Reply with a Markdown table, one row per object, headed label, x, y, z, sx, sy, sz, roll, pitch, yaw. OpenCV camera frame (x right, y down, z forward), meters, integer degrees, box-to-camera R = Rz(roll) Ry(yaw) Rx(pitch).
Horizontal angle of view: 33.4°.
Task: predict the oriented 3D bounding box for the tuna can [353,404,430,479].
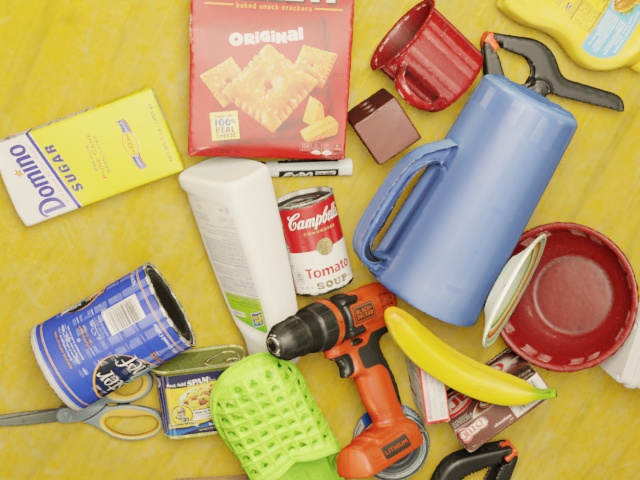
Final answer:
| label | x | y | z | sx | sy | sz | roll | pitch | yaw |
| --- | --- | --- | --- | --- | --- | --- | --- | --- | --- |
| tuna can | 0.082 | 0.231 | 1.217 | 0.086 | 0.034 | 0.086 | -1 | 104 | -6 |

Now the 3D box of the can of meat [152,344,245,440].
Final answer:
| label | x | y | z | sx | sy | sz | roll | pitch | yaw |
| --- | --- | --- | --- | --- | --- | --- | --- | --- | --- |
| can of meat | -0.128 | 0.166 | 1.168 | 0.102 | 0.057 | 0.084 | -7 | 107 | -4 |

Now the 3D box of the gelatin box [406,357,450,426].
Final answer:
| label | x | y | z | sx | sy | sz | roll | pitch | yaw |
| --- | --- | --- | --- | --- | --- | --- | --- | --- | --- |
| gelatin box | 0.118 | 0.150 | 1.181 | 0.030 | 0.073 | 0.089 | -11 | 104 | -5 |

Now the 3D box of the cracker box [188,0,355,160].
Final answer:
| label | x | y | z | sx | sy | sz | roll | pitch | yaw |
| --- | --- | --- | --- | --- | --- | --- | --- | --- | --- |
| cracker box | -0.050 | -0.190 | 1.080 | 0.164 | 0.072 | 0.214 | 2 | 103 | -7 |

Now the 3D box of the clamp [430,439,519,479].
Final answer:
| label | x | y | z | sx | sy | sz | roll | pitch | yaw |
| --- | --- | --- | --- | --- | --- | --- | --- | --- | --- |
| clamp | 0.139 | 0.303 | 1.235 | 0.164 | 0.036 | 0.210 | 40 | 95 | -23 |

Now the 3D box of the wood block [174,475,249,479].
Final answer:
| label | x | y | z | sx | sy | sz | roll | pitch | yaw |
| --- | --- | --- | --- | --- | --- | --- | --- | --- | --- |
| wood block | -0.119 | 0.381 | 1.204 | 0.090 | 0.091 | 0.206 | -2 | 104 | -6 |

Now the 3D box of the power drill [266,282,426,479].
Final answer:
| label | x | y | z | sx | sy | sz | roll | pitch | yaw |
| --- | --- | --- | --- | --- | --- | --- | --- | --- | --- |
| power drill | 0.032 | 0.149 | 1.119 | 0.184 | 0.058 | 0.187 | -19 | 95 | -44 |

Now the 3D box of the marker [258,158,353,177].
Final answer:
| label | x | y | z | sx | sy | sz | roll | pitch | yaw |
| --- | --- | --- | --- | --- | --- | --- | --- | --- | --- |
| marker | -0.026 | -0.077 | 1.138 | 0.121 | 0.020 | 0.020 | -2 | 104 | -5 |

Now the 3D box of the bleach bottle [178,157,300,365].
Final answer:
| label | x | y | z | sx | sy | sz | roll | pitch | yaw |
| --- | --- | --- | --- | --- | --- | --- | --- | --- | --- |
| bleach bottle | -0.073 | 0.040 | 1.132 | 0.068 | 0.103 | 0.251 | -30 | 119 | -34 |

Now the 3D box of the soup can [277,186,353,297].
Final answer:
| label | x | y | z | sx | sy | sz | roll | pitch | yaw |
| --- | --- | --- | --- | --- | --- | --- | --- | --- | --- |
| soup can | -0.007 | 0.001 | 1.134 | 0.068 | 0.068 | 0.102 | -15 | 106 | -2 |

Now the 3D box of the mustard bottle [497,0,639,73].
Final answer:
| label | x | y | z | sx | sy | sz | roll | pitch | yaw |
| --- | --- | --- | --- | --- | --- | --- | --- | --- | --- |
| mustard bottle | 0.285 | -0.232 | 1.111 | 0.191 | 0.058 | 0.096 | 32 | 89 | -12 |

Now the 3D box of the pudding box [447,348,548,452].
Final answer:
| label | x | y | z | sx | sy | sz | roll | pitch | yaw |
| --- | --- | --- | --- | --- | --- | --- | --- | --- | --- |
| pudding box | 0.191 | 0.175 | 1.186 | 0.113 | 0.090 | 0.039 | -34 | 107 | 2 |

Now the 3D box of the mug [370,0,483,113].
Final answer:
| label | x | y | z | sx | sy | sz | roll | pitch | yaw |
| --- | --- | --- | --- | --- | --- | --- | --- | --- | --- |
| mug | 0.109 | -0.177 | 1.083 | 0.081 | 0.117 | 0.093 | 39 | 135 | -19 |

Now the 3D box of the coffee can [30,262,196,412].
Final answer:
| label | x | y | z | sx | sy | sz | roll | pitch | yaw |
| --- | --- | --- | --- | --- | --- | --- | --- | --- | --- |
| coffee can | -0.216 | 0.101 | 1.119 | 0.140 | 0.103 | 0.103 | -30 | 105 | 2 |

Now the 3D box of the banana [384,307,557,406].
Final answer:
| label | x | y | z | sx | sy | sz | roll | pitch | yaw |
| --- | --- | --- | --- | --- | --- | --- | --- | --- | --- |
| banana | 0.146 | 0.127 | 1.110 | 0.197 | 0.037 | 0.070 | 25 | 134 | -6 |

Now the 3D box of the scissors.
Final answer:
| label | x | y | z | sx | sy | sz | roll | pitch | yaw |
| --- | --- | --- | --- | --- | --- | --- | --- | --- | --- |
| scissors | -0.270 | 0.175 | 1.176 | 0.201 | 0.016 | 0.096 | 10 | 101 | -9 |

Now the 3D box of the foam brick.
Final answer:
| label | x | y | z | sx | sy | sz | roll | pitch | yaw |
| --- | --- | --- | --- | --- | --- | --- | --- | --- | --- |
| foam brick | 0.064 | -0.118 | 1.107 | 0.053 | 0.078 | 0.051 | -34 | 106 | 3 |

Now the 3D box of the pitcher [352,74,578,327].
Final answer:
| label | x | y | z | sx | sy | sz | roll | pitch | yaw |
| --- | --- | --- | --- | --- | --- | --- | --- | --- | --- |
| pitcher | 0.150 | -0.045 | 1.089 | 0.145 | 0.149 | 0.243 | 32 | 106 | 15 |

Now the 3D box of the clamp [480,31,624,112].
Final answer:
| label | x | y | z | sx | sy | sz | roll | pitch | yaw |
| --- | --- | --- | --- | --- | --- | --- | --- | --- | --- |
| clamp | 0.226 | -0.148 | 1.137 | 0.171 | 0.039 | 0.120 | 36 | 93 | -8 |

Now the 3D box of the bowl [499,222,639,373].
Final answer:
| label | x | y | z | sx | sy | sz | roll | pitch | yaw |
| --- | --- | --- | --- | --- | --- | --- | --- | --- | --- |
| bowl | 0.269 | 0.061 | 1.162 | 0.162 | 0.055 | 0.162 | 0 | 90 | 27 |

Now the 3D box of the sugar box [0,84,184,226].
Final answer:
| label | x | y | z | sx | sy | sz | roll | pitch | yaw |
| --- | --- | --- | --- | --- | --- | --- | --- | --- | --- |
| sugar box | -0.238 | -0.087 | 1.100 | 0.176 | 0.048 | 0.093 | -21 | 105 | -2 |
